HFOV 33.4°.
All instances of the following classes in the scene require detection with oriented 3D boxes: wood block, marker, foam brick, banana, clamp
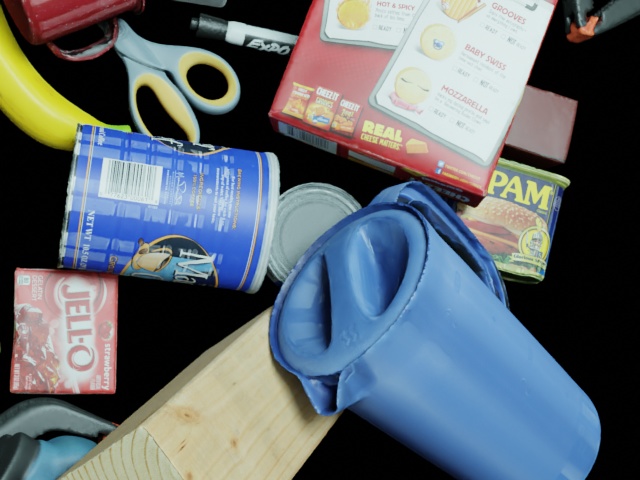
[{"bbox_3d":[-0.066,0.128,0.692,0.091,0.205,0.090,-34,93,27],"label":"wood block"},{"bbox_3d":[-0.041,-0.155,0.828,0.121,0.020,0.020,11,82,-12],"label":"marker"},{"bbox_3d":[0.158,-0.085,0.837,0.053,0.078,0.051,17,82,-11],"label":"foam brick"},{"bbox_3d":[-0.223,-0.136,0.777,0.198,0.037,0.069,54,46,-6],"label":"banana"},{"bbox_3d":[-0.221,0.166,0.742,0.171,0.039,0.120,-2,95,-15],"label":"clamp"},{"bbox_3d":[0.252,-0.264,0.900,0.164,0.036,0.210,35,78,-7],"label":"clamp"}]

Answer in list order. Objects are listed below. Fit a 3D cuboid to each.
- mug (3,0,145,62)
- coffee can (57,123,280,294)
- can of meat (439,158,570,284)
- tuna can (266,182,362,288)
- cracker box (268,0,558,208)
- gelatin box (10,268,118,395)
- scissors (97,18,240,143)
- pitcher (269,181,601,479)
[{"bbox_3d":[-0.177,-0.178,0.747,0.081,0.117,0.093,-27,47,-18],"label":"mug"},{"bbox_3d":[-0.108,-0.021,0.754,0.140,0.103,0.103,8,82,-13],"label":"coffee can"},{"bbox_3d":[0.135,-0.017,0.836,0.102,0.057,0.084,15,83,-11],"label":"can of meat"},{"bbox_3d":[-0.005,0.001,0.812,0.086,0.034,0.086,1,84,-13],"label":"tuna can"},{"bbox_3d":[0.077,-0.151,0.774,0.164,0.072,0.213,20,84,4],"label":"cracker box"},{"bbox_3d":[-0.183,0.066,0.765,0.073,0.030,0.089,2,84,-13],"label":"gelatin box"},{"bbox_3d":[-0.132,-0.158,0.809,0.096,0.016,0.202,-26,90,-16],"label":"scissors"},{"bbox_3d":[0.094,0.084,0.749,0.149,0.145,0.242,-46,122,6],"label":"pitcher"}]
